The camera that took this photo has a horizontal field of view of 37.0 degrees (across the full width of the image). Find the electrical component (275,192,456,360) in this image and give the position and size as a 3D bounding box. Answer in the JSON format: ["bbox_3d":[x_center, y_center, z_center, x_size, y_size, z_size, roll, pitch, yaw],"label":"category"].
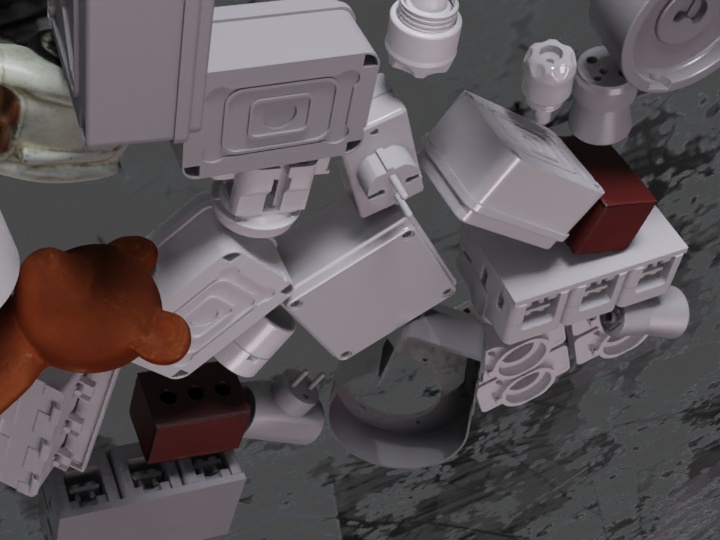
[{"bbox_3d":[0.000,0.000,0.773,0.109,0.056,0.108,-32,145,5],"label":"electrical component"}]

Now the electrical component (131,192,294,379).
[{"bbox_3d":[-0.111,0.011,0.711,0.113,0.057,0.078,-38,144,13],"label":"electrical component"}]

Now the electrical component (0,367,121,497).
[{"bbox_3d":[-0.216,0.093,0.728,0.079,0.063,0.121,26,129,-2],"label":"electrical component"}]

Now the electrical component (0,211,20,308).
[{"bbox_3d":[-0.236,-0.017,0.552,0.108,0.108,0.060,-16,137,-17],"label":"electrical component"}]

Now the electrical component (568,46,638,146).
[{"bbox_3d":[0.169,-0.120,0.744,0.045,0.045,0.055,-21,144,-10],"label":"electrical component"}]

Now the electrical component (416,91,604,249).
[{"bbox_3d":[0.102,-0.066,0.739,0.113,0.078,0.057,14,125,-44],"label":"electrical component"}]

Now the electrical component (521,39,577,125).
[{"bbox_3d":[0.125,-0.122,0.721,0.035,0.035,0.061,-20,146,-11],"label":"electrical component"}]

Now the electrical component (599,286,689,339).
[{"bbox_3d":[0.230,0.036,0.882,0.065,0.044,0.044,-2,138,-24],"label":"electrical component"}]

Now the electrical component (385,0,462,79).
[{"bbox_3d":[0.038,-0.147,0.624,0.043,0.043,0.062,-14,142,-20],"label":"electrical component"}]

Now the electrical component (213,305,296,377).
[{"bbox_3d":[-0.080,0.041,0.774,0.047,0.055,0.055,-44,142,16],"label":"electrical component"}]

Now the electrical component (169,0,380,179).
[{"bbox_3d":[-0.054,-0.104,0.603,0.113,0.057,0.078,-12,142,-22],"label":"electrical component"}]

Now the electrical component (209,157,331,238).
[{"bbox_3d":[-0.060,-0.057,0.659,0.078,0.058,0.057,-7,137,-27],"label":"electrical component"}]

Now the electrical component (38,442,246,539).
[{"bbox_3d":[-0.181,0.184,0.880,0.150,0.061,0.089,-8,140,-27],"label":"electrical component"}]

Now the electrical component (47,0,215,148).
[{"bbox_3d":[-0.108,-0.130,0.490,0.056,0.108,0.108,-9,141,-21],"label":"electrical component"}]

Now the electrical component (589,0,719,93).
[{"bbox_3d":[0.198,-0.173,0.682,0.108,0.060,0.108,-18,144,-14],"label":"electrical component"}]

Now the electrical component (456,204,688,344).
[{"bbox_3d":[0.162,-0.009,0.842,0.150,0.089,0.061,-16,144,-16],"label":"electrical component"}]

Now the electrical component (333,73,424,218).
[{"bbox_3d":[0.015,-0.065,0.683,0.047,0.075,0.083,-25,145,-4],"label":"electrical component"}]

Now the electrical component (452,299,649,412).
[{"bbox_3d":[0.175,0.046,0.946,0.186,0.060,0.105,-26,145,-2],"label":"electrical component"}]

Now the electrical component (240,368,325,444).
[{"bbox_3d":[-0.060,0.107,0.880,0.077,0.043,0.079,16,126,-45],"label":"electrical component"}]
